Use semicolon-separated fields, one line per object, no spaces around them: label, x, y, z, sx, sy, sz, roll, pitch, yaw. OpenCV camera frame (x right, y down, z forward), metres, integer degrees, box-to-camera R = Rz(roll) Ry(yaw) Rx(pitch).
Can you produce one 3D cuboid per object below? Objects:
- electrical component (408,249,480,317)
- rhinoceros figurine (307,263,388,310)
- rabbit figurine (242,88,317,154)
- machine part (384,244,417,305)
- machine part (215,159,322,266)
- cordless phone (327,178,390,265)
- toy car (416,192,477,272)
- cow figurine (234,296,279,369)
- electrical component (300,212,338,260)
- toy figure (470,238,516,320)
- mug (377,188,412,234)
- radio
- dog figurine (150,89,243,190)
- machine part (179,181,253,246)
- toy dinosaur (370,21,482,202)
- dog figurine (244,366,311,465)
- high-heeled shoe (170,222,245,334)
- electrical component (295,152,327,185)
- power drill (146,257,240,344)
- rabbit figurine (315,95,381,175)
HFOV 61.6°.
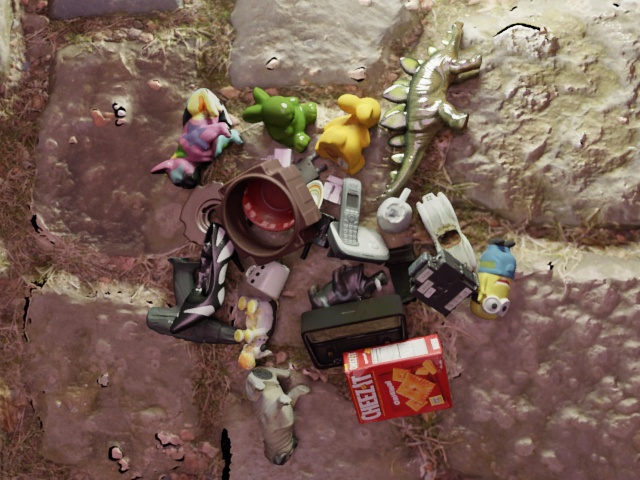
electrical component;0.262;0.088;1.174;0.134;0.058;0.115;36;116;-13
rhinoceros figurine;0.062;0.115;1.236;0.190;0.073;0.112;-28;83;5
rabbit figurine;-0.089;-0.290;1.225;0.159;0.170;0.121;25;90;7
machine part;0.192;0.081;1.240;0.084;0.039;0.138;-8;85;1
machine part;-0.115;-0.059;1.172;0.201;0.087;0.201;-25;96;29
cordless phone;0.091;-0.041;1.213;0.146;0.089;0.184;9;86;-31
toy car;0.287;-0.013;1.222;0.073;0.056;0.201;-25;85;5
cow figurine;-0.144;0.216;1.258;0.068;0.098;0.167;5;89;48
electrical component;-0.003;-0.004;1.250;0.048;0.075;0.119;22;86;9
toy figure;0.387;0.088;1.194;0.082;0.089;0.180;11;81;3
mug;0.176;-0.066;1.213;0.081;0.107;0.109;35;94;6
radio;0.080;0.207;1.202;0.230;0.073;0.130;-11;123;7
dog figurine;-0.311;-0.231;1.285;0.219;0.108;0.191;-31;85;7
machine part;-0.249;-0.054;1.293;0.179;0.056;0.179;-1;86;7
toy dinosaur;0.241;-0.294;1.222;0.199;0.105;0.471;14;80;15
dog figurine;-0.123;0.405;1.243;0.173;0.121;0.190;31;112;40
high-heeled shoe;-0.268;0.081;1.191;0.249;0.086;0.145;-47;121;-26
electrical component;-0.033;-0.166;1.287;0.094;0.021;0.063;-32;83;6
power drill;-0.291;0.142;1.283;0.232;0.086;0.207;3;95;1
rabbit figurine;0.074;-0.263;1.227;0.122;0.162;0.173;36;74;19
